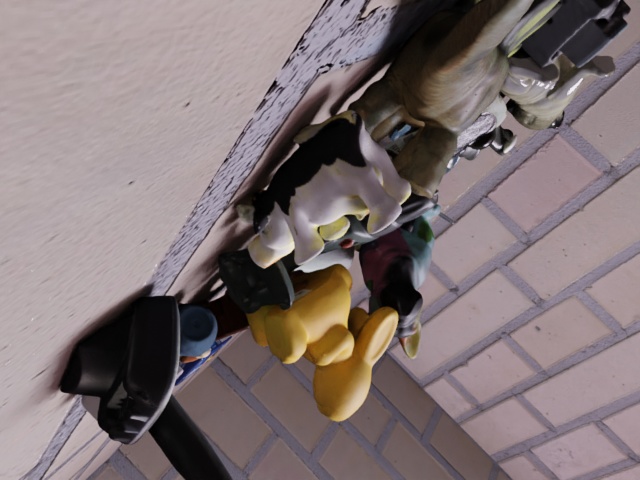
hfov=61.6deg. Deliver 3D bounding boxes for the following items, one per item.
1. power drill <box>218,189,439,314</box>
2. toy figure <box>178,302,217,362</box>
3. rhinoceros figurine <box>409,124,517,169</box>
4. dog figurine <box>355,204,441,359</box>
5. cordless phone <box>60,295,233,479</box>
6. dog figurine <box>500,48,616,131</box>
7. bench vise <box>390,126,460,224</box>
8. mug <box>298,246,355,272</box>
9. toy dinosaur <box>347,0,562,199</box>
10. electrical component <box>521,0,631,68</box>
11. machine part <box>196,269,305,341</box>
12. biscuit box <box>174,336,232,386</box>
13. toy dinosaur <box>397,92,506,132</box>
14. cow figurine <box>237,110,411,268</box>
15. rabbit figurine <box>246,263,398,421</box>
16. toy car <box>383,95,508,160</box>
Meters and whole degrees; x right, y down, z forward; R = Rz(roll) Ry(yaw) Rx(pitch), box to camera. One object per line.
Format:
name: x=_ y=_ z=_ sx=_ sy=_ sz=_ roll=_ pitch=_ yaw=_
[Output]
power drill: x=-0.001 y=-0.002 z=0.615 sx=0.232 sy=0.086 sz=0.207 roll=-14 pitch=-160 yaw=45
toy figure: x=-0.156 y=0.110 z=0.629 sx=0.058 sy=0.064 sz=0.154 roll=2 pitch=161 yaw=-20
rhinoceros figurine: x=0.197 y=-0.165 z=0.755 sx=0.190 sy=0.073 sz=0.112 roll=20 pitch=126 yaw=-36
dog figurine: x=0.099 y=0.056 z=0.772 sx=0.191 sy=0.108 sz=0.219 roll=133 pitch=-35 yaw=-75
cordless phone: x=-0.126 y=0.152 z=0.463 sx=0.089 sy=0.184 sz=0.146 roll=-35 pitch=171 yaw=-45
dog figurine: x=0.265 y=-0.206 z=0.710 sx=0.190 sy=0.172 sz=0.121 roll=99 pitch=2 yaw=-72
bench vise: x=0.158 y=-0.118 z=0.899 sx=0.241 sy=0.129 sz=0.223 roll=-78 pitch=-165 yaw=-47
mug: x=-0.018 y=0.001 z=0.800 sx=0.107 sy=0.110 sz=0.080 roll=-4 pitch=127 yaw=-27
toy dinosaur: x=0.110 y=-0.144 z=0.465 sx=0.198 sy=0.105 sz=0.471 roll=-53 pitch=-175 yaw=10
electrical component: x=0.251 y=-0.248 z=0.559 sx=0.058 sy=0.134 sz=0.115 roll=-42 pitch=175 yaw=-11
machine part: x=-0.094 y=0.092 z=0.749 sx=0.179 sy=0.056 sz=0.179 roll=-20 pitch=174 yaw=-2
biscuit box: x=-0.199 y=0.169 z=0.855 sx=0.063 sy=0.059 sz=0.202 roll=-45 pitch=177 yaw=1
toy dinosaur: x=0.292 y=-0.292 z=0.799 sx=0.405 sy=0.131 sz=0.192 roll=-35 pitch=156 yaw=-25
cow figurine: x=-0.015 y=-0.035 z=0.452 sx=0.167 sy=0.098 sz=0.068 roll=-24 pitch=-164 yaw=36
rabbit figurine: x=0.010 y=0.125 z=0.644 sx=0.162 sy=0.173 sz=0.122 roll=-27 pitch=-172 yaw=-32
toy car: x=0.143 y=-0.120 z=0.688 sx=0.202 sy=0.056 sz=0.073 roll=-34 pitch=143 yaw=20
